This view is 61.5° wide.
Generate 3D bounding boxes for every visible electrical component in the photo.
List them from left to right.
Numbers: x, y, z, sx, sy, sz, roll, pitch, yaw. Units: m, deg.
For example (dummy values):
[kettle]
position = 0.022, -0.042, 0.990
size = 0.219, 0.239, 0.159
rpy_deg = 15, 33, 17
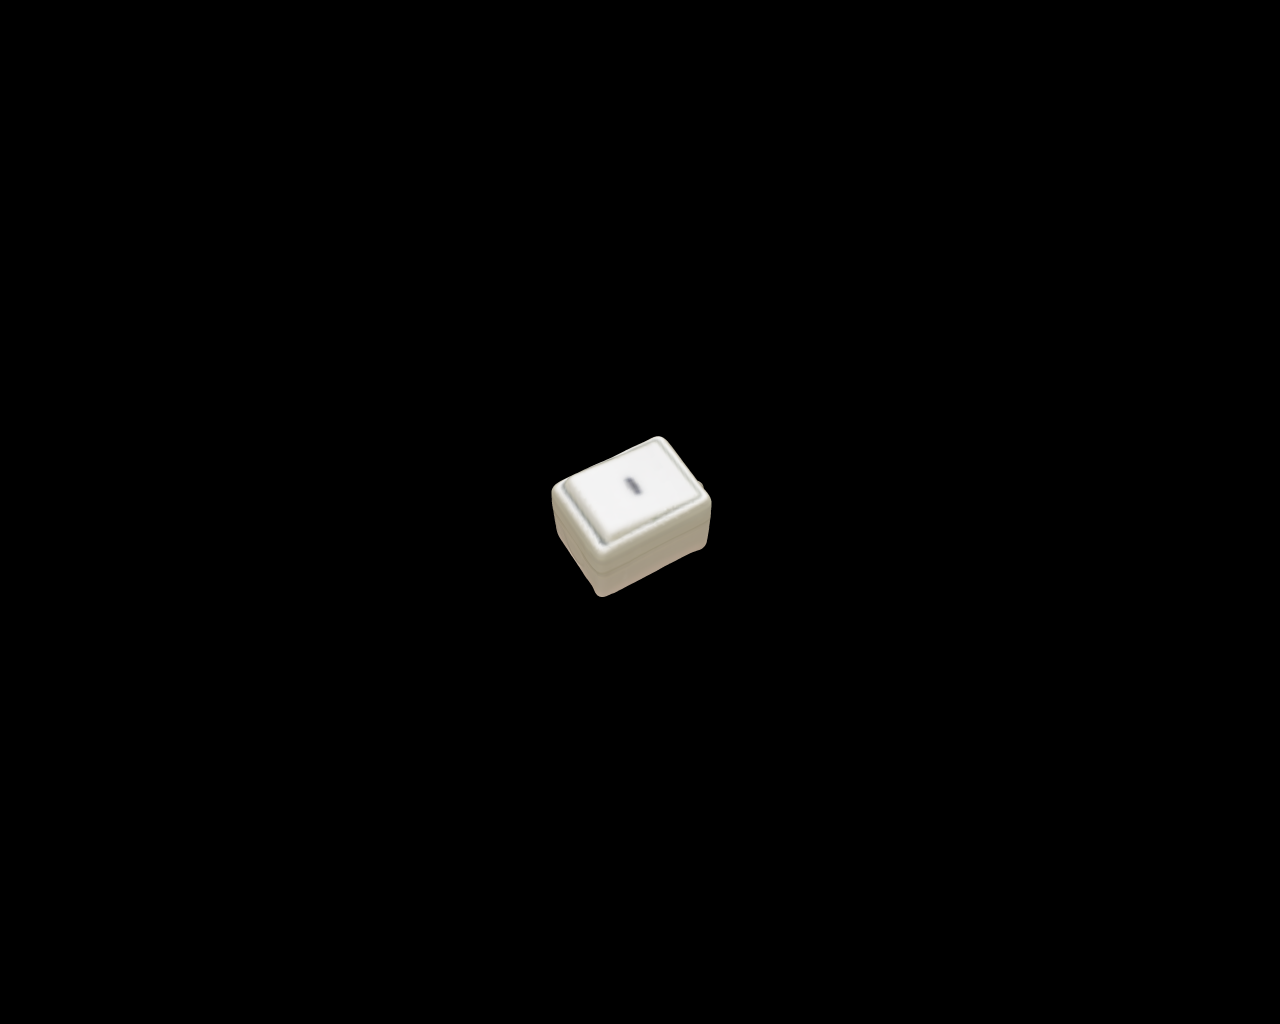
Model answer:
[electrical component]
position = 0.001, -0.003, 0.650
size = 0.096, 0.062, 0.061
rpy_deg = -26, -30, -16
